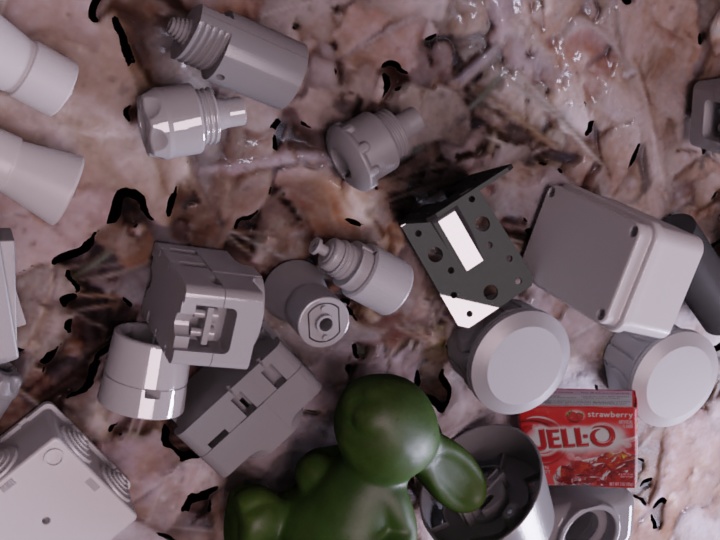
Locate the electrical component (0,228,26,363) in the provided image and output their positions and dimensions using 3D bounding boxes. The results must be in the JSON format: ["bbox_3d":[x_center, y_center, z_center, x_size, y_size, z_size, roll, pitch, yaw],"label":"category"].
[{"bbox_3d":[-0.227,0.015,0.619,0.061,0.062,0.096,-10,112,-20],"label":"electrical component"}]

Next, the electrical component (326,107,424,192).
[{"bbox_3d":[0.012,-0.084,0.696,0.062,0.048,0.048,-33,118,-17],"label":"electrical component"}]

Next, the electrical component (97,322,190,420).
[{"bbox_3d":[-0.135,0.063,0.681,0.055,0.055,0.047,7,102,-25],"label":"electrical component"}]

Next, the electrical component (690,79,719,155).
[{"bbox_3d":[0.294,-0.117,0.797,0.089,0.056,0.050,-10,112,-20],"label":"electrical component"}]

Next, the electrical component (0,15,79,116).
[{"bbox_3d":[-0.192,-0.114,0.600,0.065,0.044,0.044,27,97,-34],"label":"electrical component"}]

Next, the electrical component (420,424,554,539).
[{"bbox_3d":[0.094,0.171,0.795,0.099,0.099,0.064,-32,124,-9],"label":"electrical component"}]

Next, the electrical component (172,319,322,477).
[{"bbox_3d":[-0.076,0.087,0.716,0.089,0.050,0.055,-42,119,-4],"label":"electrical component"}]

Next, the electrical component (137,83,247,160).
[{"bbox_3d":[-0.100,-0.091,0.645,0.062,0.043,0.043,-12,113,-20],"label":"electrical component"}]

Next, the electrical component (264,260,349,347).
[{"bbox_3d":[-0.033,0.024,0.703,0.044,0.065,0.044,-8,112,-20],"label":"electrical component"}]

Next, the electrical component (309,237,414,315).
[{"bbox_3d":[0.000,0.000,0.723,0.078,0.040,0.040,29,96,-29],"label":"electrical component"}]

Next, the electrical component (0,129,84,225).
[{"bbox_3d":[-0.198,-0.058,0.617,0.065,0.044,0.044,25,98,-24],"label":"electrical component"}]

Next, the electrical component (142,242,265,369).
[{"bbox_3d":[-0.094,0.021,0.662,0.056,0.089,0.050,7,106,-25],"label":"electrical component"}]

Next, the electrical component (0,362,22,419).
[{"bbox_3d":[-0.235,0.083,0.657,0.035,0.035,0.061,30,97,-29],"label":"electrical component"}]

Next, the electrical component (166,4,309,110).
[{"bbox_3d":[-0.076,-0.130,0.641,0.081,0.043,0.043,19,100,-27],"label":"electrical component"}]

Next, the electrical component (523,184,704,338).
[{"bbox_3d":[0.172,-0.008,0.752,0.057,0.113,0.078,12,104,-29],"label":"electrical component"}]

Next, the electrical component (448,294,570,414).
[{"bbox_3d":[0.108,0.060,0.785,0.080,0.051,0.080,-8,112,-20],"label":"electrical component"}]

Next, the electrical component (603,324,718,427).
[{"bbox_3d":[0.236,0.078,0.846,0.080,0.051,0.080,-8,112,-20],"label":"electrical component"}]

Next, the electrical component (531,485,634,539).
[{"bbox_3d":[0.167,0.197,0.856,0.095,0.059,0.053,-9,112,-20],"label":"electrical component"}]

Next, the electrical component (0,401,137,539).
[{"bbox_3d":[-0.203,0.148,0.686,0.100,0.048,0.099,-39,119,-6],"label":"electrical component"}]
